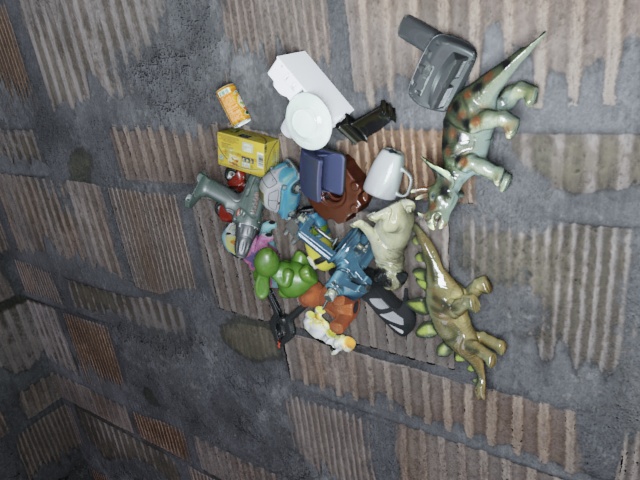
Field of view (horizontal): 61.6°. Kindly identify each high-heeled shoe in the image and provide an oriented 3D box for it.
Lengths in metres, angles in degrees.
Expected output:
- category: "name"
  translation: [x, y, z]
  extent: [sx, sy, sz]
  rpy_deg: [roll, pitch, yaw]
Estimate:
- category: "high-heeled shoe"
  translation: [0.134, 0.158, 1.397]
  extent: [0.249, 0.086, 0.145]
  rpy_deg: [17, 122, 25]

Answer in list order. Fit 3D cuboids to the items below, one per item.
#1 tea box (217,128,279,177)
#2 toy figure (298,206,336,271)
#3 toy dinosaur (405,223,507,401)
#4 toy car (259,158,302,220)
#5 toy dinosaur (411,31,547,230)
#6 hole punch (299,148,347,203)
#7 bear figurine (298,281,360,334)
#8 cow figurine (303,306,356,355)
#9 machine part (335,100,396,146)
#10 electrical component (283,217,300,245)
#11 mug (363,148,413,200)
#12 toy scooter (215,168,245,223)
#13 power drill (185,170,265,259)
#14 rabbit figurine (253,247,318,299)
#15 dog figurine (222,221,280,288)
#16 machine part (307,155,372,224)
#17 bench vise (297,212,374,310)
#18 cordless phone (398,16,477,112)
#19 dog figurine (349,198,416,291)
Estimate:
- category: "tea box"
  translation: [-0.195, -0.238, 1.457]
  extent: [0.170, 0.068, 0.098]
  rpy_deg: [22, 122, 29]
- category: "toy figure"
  translation: [-0.004, -0.003, 1.425]
  extent: [0.089, 0.082, 0.180]
  rpy_deg: [-1, 109, 39]
- category: "toy dinosaur"
  translation: [0.299, 0.150, 1.258]
  extent: [0.199, 0.105, 0.471]
  rpy_deg: [-14, 92, 45]
- category: "toy car"
  translation: [-0.109, -0.130, 1.407]
  extent: [0.109, 0.103, 0.161]
  rpy_deg: [-121, 34, -43]
- category: "toy dinosaur"
  translation: [0.303, -0.216, 1.069]
  extent: [0.192, 0.131, 0.404]
  rpy_deg: [23, 118, 26]
- category: "hole punch"
  translation: [-0.009, -0.157, 1.276]
  extent: [0.116, 0.092, 0.142]
  rpy_deg: [21, 124, 36]
- category: "bear figurine"
  translation: [0.005, 0.163, 1.471]
  extent: [0.196, 0.132, 0.120]
  rpy_deg: [14, 109, 25]
- category: "cow figurine"
  translation: [0.023, 0.275, 1.550]
  extent: [0.167, 0.068, 0.098]
  rpy_deg: [41, 136, 18]
- category: "machine part"
  translation: [0.107, -0.266, 1.223]
  extent: [0.139, 0.039, 0.084]
  rpy_deg: [-21, 128, 35]
- category: "electrical component"
  translation: [-0.065, -0.029, 1.495]
  extent: [0.063, 0.021, 0.094]
  rpy_deg: [50, 131, 5]
- category: "mug"
  translation: [0.161, -0.150, 1.227]
  extent: [0.110, 0.081, 0.107]
  rpy_deg: [28, 118, 28]
- category: "toy scooter"
  translation: [-0.228, -0.113, 1.544]
  extent: [0.135, 0.075, 0.183]
  rpy_deg: [32, 123, 18]
- category: "power drill"
  translation: [-0.252, -0.085, 1.436]
  extent: [0.207, 0.232, 0.086]
  rpy_deg: [20, 165, 4]
- category: "rabbit figurine"
  translation: [-0.118, 0.081, 1.462]
  extent: [0.159, 0.121, 0.170]
  rpy_deg: [-40, 126, 21]
- category: "dog figurine"
  translation: [-0.185, 0.060, 1.551]
  extent: [0.192, 0.108, 0.219]
  rpy_deg: [0, 119, -2]
- category: "machine part"
  translation: [0.041, -0.127, 1.344]
  extent: [0.180, 0.056, 0.179]
  rpy_deg: [18, 121, 31]
- category: "bench vise"
  translation: [0.030, 0.032, 1.308]
  extent: [0.240, 0.223, 0.129]
  rpy_deg: [39, 159, -2]
- category: "cordless phone"
  translation: [0.212, -0.361, 1.097]
  extent: [0.184, 0.089, 0.146]
  rpy_deg: [45, 133, 25]
- category: "dog figurine"
  translation: [0.180, 0.013, 1.239]
  extent: [0.172, 0.121, 0.190]
  rpy_deg: [-25, 92, 56]
